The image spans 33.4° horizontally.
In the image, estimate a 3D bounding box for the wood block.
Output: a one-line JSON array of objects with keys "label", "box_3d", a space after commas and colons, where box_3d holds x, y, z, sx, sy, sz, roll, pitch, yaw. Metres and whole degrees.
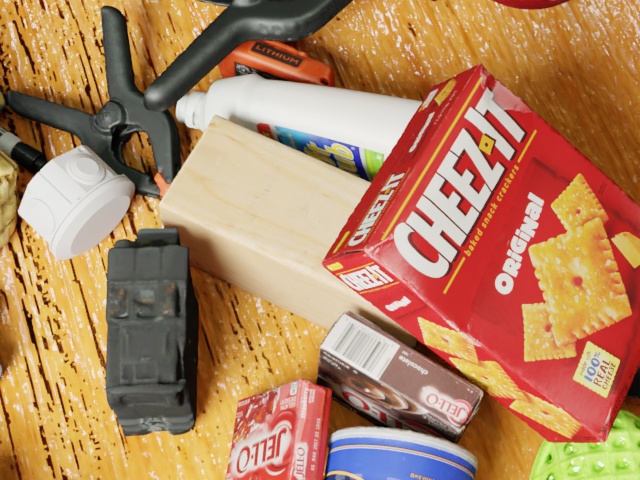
[{"label": "wood block", "box_3d": [-0.005, 0.001, 0.799, 0.206, 0.091, 0.090, 25, 67, 10]}]

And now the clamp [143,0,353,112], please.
[{"label": "clamp", "box_3d": [-0.068, -0.197, 0.858, 0.209, 0.036, 0.165, -22, 61, -11]}]

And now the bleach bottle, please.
[{"label": "bleach bottle", "box_3d": [0.009, -0.077, 0.842, 0.251, 0.102, 0.068, 13, 59, 13]}]

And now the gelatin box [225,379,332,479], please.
[{"label": "gelatin box", "box_3d": [-0.030, 0.141, 0.734, 0.030, 0.089, 0.073, 22, 62, -28]}]

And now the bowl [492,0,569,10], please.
[{"label": "bowl", "box_3d": [0.176, -0.257, 0.937, 0.162, 0.055, 0.162, 5, 61, -9]}]

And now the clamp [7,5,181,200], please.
[{"label": "clamp", "box_3d": [-0.162, -0.106, 0.862, 0.171, 0.039, 0.120, 41, 97, 13]}]

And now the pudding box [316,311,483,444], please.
[{"label": "pudding box", "box_3d": [0.053, 0.106, 0.752, 0.113, 0.090, 0.039, 32, 66, 13]}]

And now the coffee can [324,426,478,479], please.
[{"label": "coffee can", "box_3d": [0.044, 0.205, 0.698, 0.103, 0.103, 0.140, 10, 65, 3]}]

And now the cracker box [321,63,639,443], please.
[{"label": "cracker box", "box_3d": [0.133, 0.012, 0.723, 0.213, 0.072, 0.164, 39, 67, -15]}]

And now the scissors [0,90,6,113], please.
[{"label": "scissors", "box_3d": [-0.311, -0.167, 0.900, 0.016, 0.096, 0.202, -41, 39, 10]}]

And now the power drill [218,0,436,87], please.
[{"label": "power drill", "box_3d": [0.008, -0.196, 0.911, 0.184, 0.057, 0.187, 19, 63, 11]}]

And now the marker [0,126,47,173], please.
[{"label": "marker", "box_3d": [-0.272, -0.090, 0.872, 0.121, 0.020, 0.020, 32, 68, 13]}]
